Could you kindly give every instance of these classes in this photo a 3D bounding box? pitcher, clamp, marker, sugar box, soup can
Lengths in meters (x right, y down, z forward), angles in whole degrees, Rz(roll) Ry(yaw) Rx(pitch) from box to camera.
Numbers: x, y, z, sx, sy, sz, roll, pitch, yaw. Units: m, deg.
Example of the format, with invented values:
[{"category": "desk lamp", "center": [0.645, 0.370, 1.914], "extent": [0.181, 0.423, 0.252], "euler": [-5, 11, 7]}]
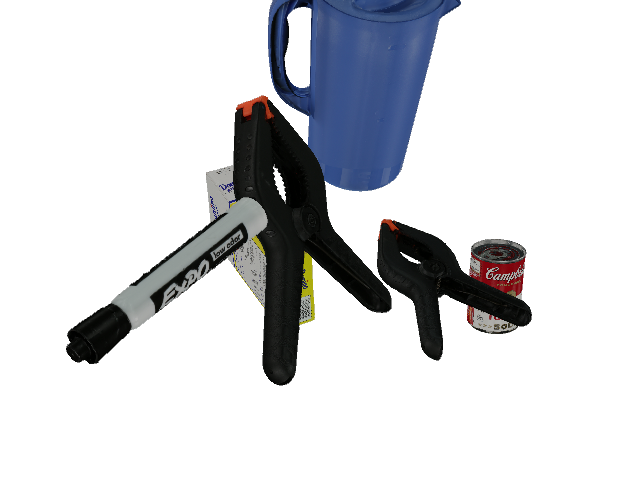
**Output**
[{"category": "pitcher", "center": [0.037, -0.171, 1.113], "extent": [0.149, 0.243, 0.144], "euler": [32, 51, 22]}, {"category": "clamp", "center": [-0.013, -0.009, 0.830], "extent": [0.036, 0.210, 0.164], "euler": [-14, 2, 36]}, {"category": "marker", "center": [-0.070, 0.018, 0.495], "extent": [0.020, 0.020, 0.120], "euler": [0, 31, 46]}, {"category": "clamp", "center": [0.117, 0.039, 1.013], "extent": [0.120, 0.039, 0.171], "euler": [-6, 45, -27]}, {"category": "sugar box", "center": [-0.063, 0.004, 1.105], "extent": [0.048, 0.093, 0.176], "euler": [-17, 41, -19]}, {"category": "soup can", "center": [0.220, 0.058, 1.341], "extent": [0.068, 0.102, 0.068], "euler": [0, 24, 0]}]
